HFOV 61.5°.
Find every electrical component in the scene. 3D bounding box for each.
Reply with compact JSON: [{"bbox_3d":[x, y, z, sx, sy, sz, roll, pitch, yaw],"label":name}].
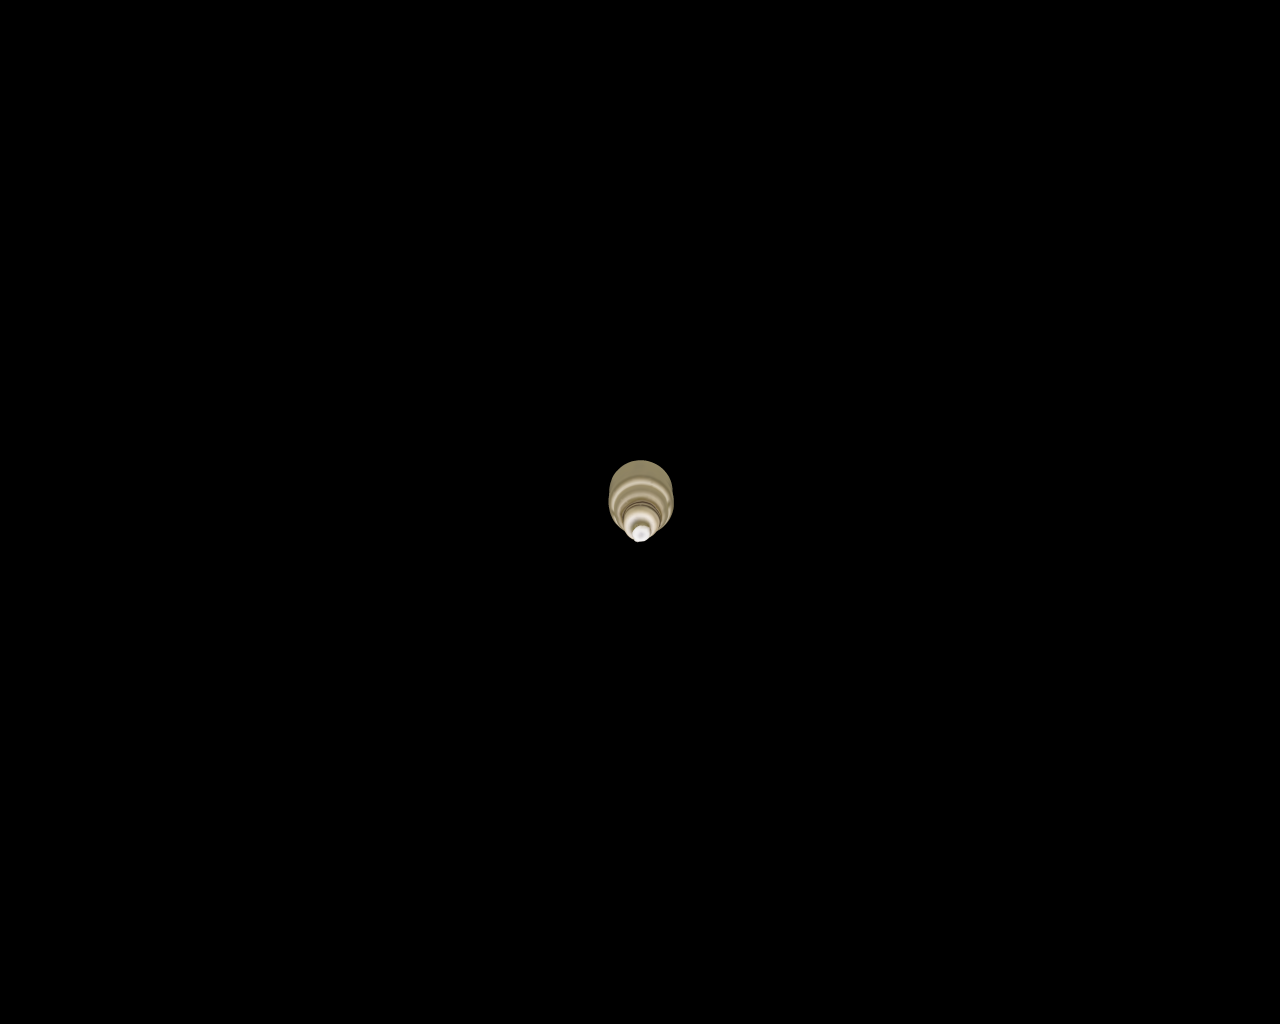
[{"bbox_3d":[0.001,-0.003,0.650,0.040,0.040,0.078,0,23,0],"label":"electrical component"}]
